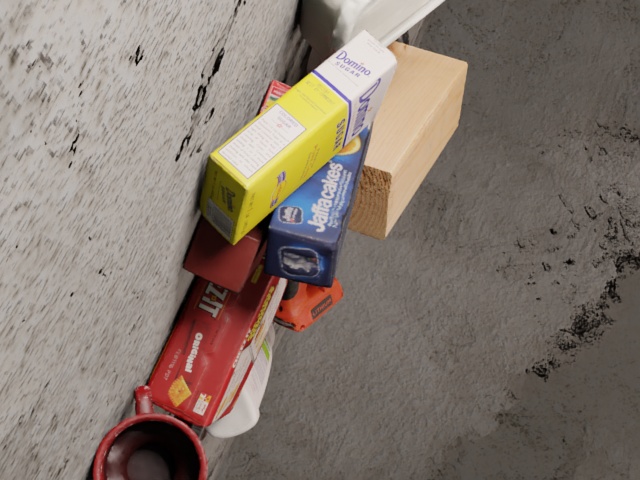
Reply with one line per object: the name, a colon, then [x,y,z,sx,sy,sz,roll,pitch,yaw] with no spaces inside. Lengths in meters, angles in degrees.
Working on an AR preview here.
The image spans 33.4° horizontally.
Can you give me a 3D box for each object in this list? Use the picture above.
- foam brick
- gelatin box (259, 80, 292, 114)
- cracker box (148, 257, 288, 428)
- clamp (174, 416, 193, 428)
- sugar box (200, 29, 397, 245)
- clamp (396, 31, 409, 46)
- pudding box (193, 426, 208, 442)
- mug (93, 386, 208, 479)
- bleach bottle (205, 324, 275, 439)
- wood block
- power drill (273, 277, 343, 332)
foam brick: [-0.074,0.001,0.897,0.078,0.053,0.051,-61,175,-69]
gelatin box: [-0.038,-0.099,0.938,0.089,0.030,0.073,-37,150,-84]
cracker box: [-0.098,0.093,1.067,0.213,0.072,0.164,76,37,-84]
clamp: [-0.198,0.293,1.249,0.164,0.036,0.210,-60,174,-56]
sugar box: [-0.016,-0.080,0.830,0.176,0.048,0.093,-41,168,-26]
clamp: [0.090,-0.235,1.280,0.120,0.039,0.171,-27,117,-70]
pudding box: [-0.147,0.203,1.389,0.090,0.039,0.113,78,37,-85]
mug: [-0.146,0.184,0.916,0.081,0.093,0.117,124,-45,-78]
bleach bottle: [-0.095,0.145,1.309,0.068,0.102,0.250,-21,-170,13]
wood block: [0.069,-0.106,1.089,0.090,0.091,0.205,93,24,-43]
power drill: [-0.008,0.002,1.270,0.184,0.057,0.188,-35,138,-38]
